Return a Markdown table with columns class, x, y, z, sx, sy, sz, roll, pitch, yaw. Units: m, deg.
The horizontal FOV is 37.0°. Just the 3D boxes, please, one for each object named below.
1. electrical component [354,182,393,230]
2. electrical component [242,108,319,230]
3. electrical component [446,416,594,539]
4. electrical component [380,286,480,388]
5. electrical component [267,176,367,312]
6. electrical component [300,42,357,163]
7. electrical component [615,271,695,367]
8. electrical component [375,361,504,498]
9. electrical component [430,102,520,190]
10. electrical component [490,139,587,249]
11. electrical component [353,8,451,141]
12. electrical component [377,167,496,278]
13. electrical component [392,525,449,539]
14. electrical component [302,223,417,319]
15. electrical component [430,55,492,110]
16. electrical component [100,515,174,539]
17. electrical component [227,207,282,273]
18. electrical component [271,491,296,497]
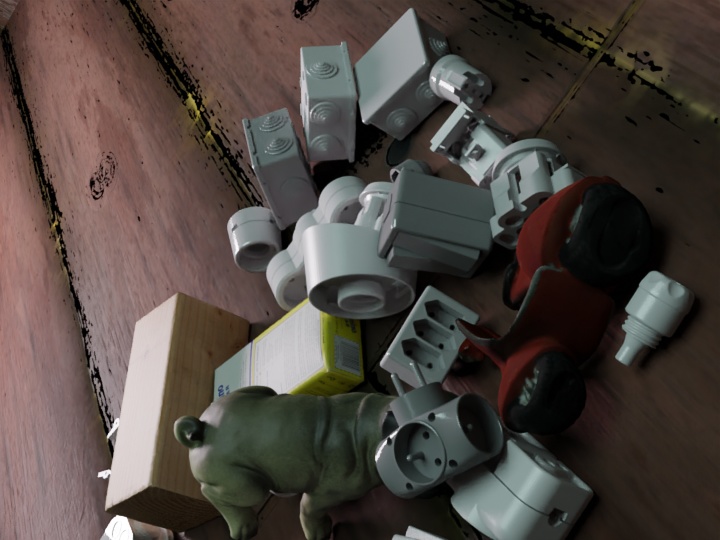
| class | x | y | z | sx | sy | sz | roll | pitch | yaw |
| --- | --- | --- | --- | --- | --- | --- | --- | --- | --- |
| electrical component | 0.022 | -0.040 | 0.938 | 0.078 | 0.058 | 0.057 | 132 | 158 | -67 |
| electrical component | -0.078 | -0.104 | 1.091 | 0.048 | 0.099 | 0.099 | -19 | 43 | 2 |
| electrical component | 0.099 | 0.142 | 0.708 | 0.059 | 0.054 | 0.095 | -59 | 33 | 6 |
| electrical component | 0.051 | 0.060 | 0.836 | 0.065 | 0.047 | 0.076 | -58 | -3 | -19 |
| electrical component | -0.039 | -0.032 | 1.025 | 0.138 | 0.052 | 0.073 | -52 | 34 | 16 |
| electrical component | -0.033 | -0.167 | 1.075 | 0.099 | 0.048 | 0.099 | 92 | 172 | -47 |
| electrical component | 0.184 | 0.033 | 0.686 | 0.061 | 0.035 | 0.035 | -60 | 33 | 10 |
| electrical component | 0.044 | 0.099 | 0.705 | 0.077 | 0.044 | 0.079 | -36 | 71 | 36 |
| electrical component | 0.099 | -0.095 | 0.864 | 0.042 | 0.081 | 0.063 | -51 | 57 | 19 |
| electrical component | 0.131 | -0.060 | 0.805 | 0.078 | 0.058 | 0.057 | -36 | 45 | 35 |
| electrical component | 0.044 | -0.183 | 1.020 | 0.100 | 0.048 | 0.099 | -41 | 39 | 30 |
| electrical component | 0.067 | -0.031 | 0.846 | 0.061 | 0.096 | 0.061 | 117 | 165 | -65 |
| electrical component | 0.058 | 0.208 | 0.712 | 0.096 | 0.062 | 0.061 | -6 | 63 | 53 |
| electrical component | 0.000 | 0.000 | 0.908 | 0.099 | 0.099 | 0.064 | -28 | 53 | 42 |
| electrical component | 0.090 | -0.165 | 0.953 | 0.040 | 0.040 | 0.046 | -57 | 39 | 9 |
| electrical component | -0.223 | 0.284 | 1.060 | 0.080 | 0.051 | 0.080 | -33 | 43 | 38 |
| electrical component | -0.108 | -0.030 | 1.120 | 0.055 | 0.055 | 0.047 | -42 | 42 | 29 |
| electrical component | -0.069 | 0.163 | 0.930 | 0.048 | 0.066 | 0.055 | -30 | 41 | -12 |
